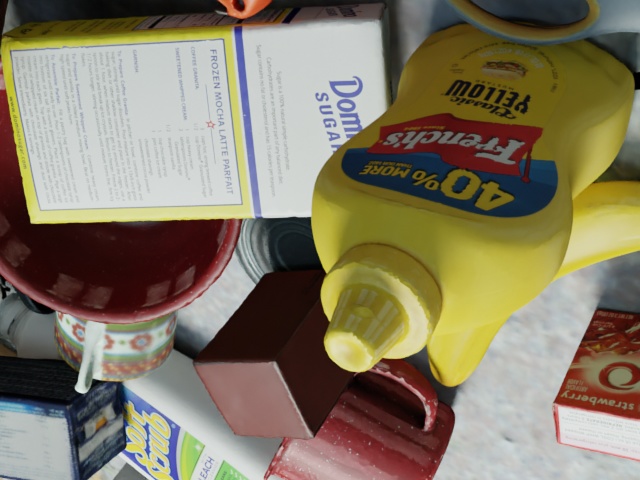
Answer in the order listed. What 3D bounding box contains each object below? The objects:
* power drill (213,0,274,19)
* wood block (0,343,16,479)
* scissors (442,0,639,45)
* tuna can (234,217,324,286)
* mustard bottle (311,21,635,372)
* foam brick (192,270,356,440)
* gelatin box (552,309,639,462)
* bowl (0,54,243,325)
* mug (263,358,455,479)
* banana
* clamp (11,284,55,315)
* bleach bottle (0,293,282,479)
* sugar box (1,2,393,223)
[{"bbox_3d":[-0.060,-0.198,0.430,0.187,0.057,0.185,41,131,-1],"label":"power drill"},{"bbox_3d":[-0.319,0.103,0.820,0.206,0.090,0.091,33,135,6],"label":"wood block"},{"bbox_3d":[0.143,-0.100,0.402,0.202,0.016,0.096,13,125,11],"label":"scissors"},{"bbox_3d":[-0.004,0.001,0.573,0.086,0.033,0.086,18,133,20],"label":"tuna can"},{"bbox_3d":[0.051,-0.018,0.408,0.096,0.191,0.058,17,133,20],"label":"mustard bottle"},{"bbox_3d":[-0.016,0.058,0.545,0.053,0.078,0.051,-4,122,35],"label":"foam brick"},{"bbox_3d":[0.161,0.069,0.494,0.089,0.073,0.030,7,127,29],"label":"gelatin box"},{"bbox_3d":[-0.113,-0.038,0.576,0.162,0.055,0.162,4,115,10],"label":"bowl"},{"bbox_3d":[0.028,0.106,0.602,0.081,0.093,0.117,28,131,4],"label":"mug"},{"bbox_3d":[0.104,0.019,0.516,0.069,0.037,0.198,47,135,-8],"label":"banana"},{"bbox_3d":[-0.215,-0.029,0.676,0.171,0.039,0.120,31,121,15],"label":"clamp"},{"bbox_3d":[-0.113,0.116,0.718,0.251,0.068,0.103,30,130,11],"label":"bleach bottle"},{"bbox_3d":[-0.054,-0.058,0.500,0.176,0.048,0.093,-1,113,6],"label":"sugar box"}]
